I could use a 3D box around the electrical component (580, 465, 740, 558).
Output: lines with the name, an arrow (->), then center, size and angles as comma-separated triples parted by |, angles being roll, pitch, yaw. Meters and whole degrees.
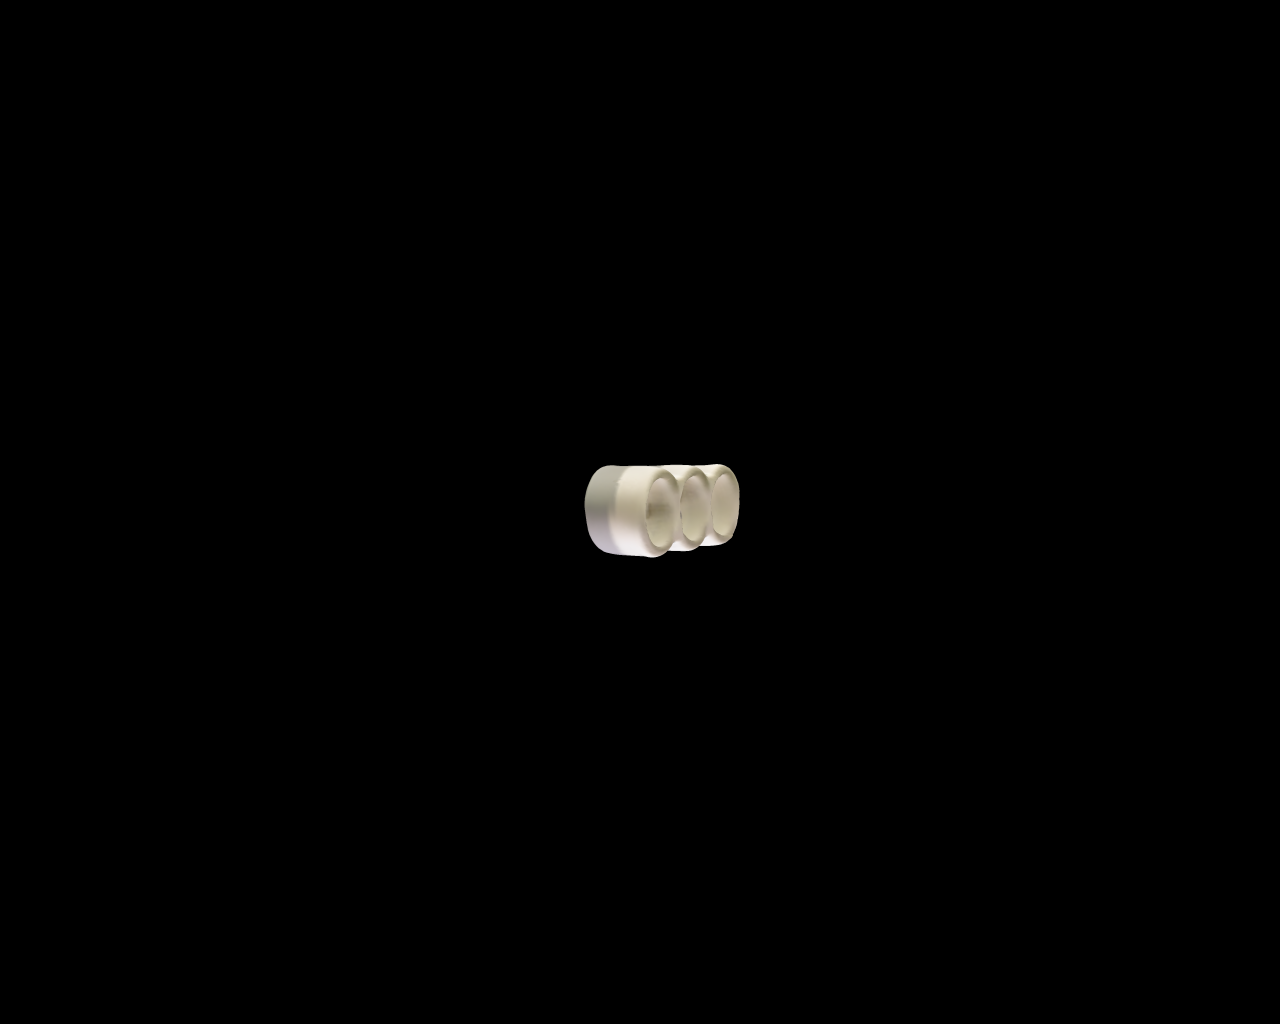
electrical component -> 0.001, -0.003, 0.650 | 0.074, 0.052, 0.138 | 1, 3, 28
